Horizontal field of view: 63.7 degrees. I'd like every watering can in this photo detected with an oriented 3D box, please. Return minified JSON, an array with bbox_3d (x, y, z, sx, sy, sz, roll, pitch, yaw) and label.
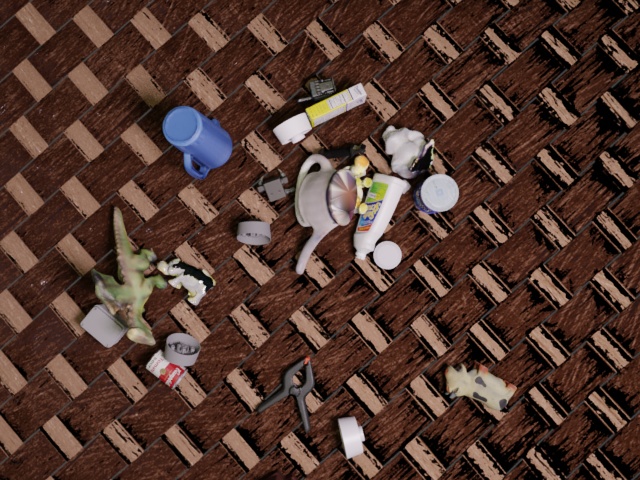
[{"bbox_3d":[0.004,-0.073,1.446,0.104,0.224,0.349,4,87,-40],"label":"watering can"}]

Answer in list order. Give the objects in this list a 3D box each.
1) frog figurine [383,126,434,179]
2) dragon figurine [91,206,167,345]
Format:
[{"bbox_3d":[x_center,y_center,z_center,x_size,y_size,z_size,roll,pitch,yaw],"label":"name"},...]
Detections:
[{"bbox_3d":[0.247,-0.258,1.503,0.161,0.122,0.136,34,100,37],"label":"frog figurine"},{"bbox_3d":[-0.544,0.100,1.421,0.122,0.243,0.410,-25,90,6],"label":"dragon figurine"}]
